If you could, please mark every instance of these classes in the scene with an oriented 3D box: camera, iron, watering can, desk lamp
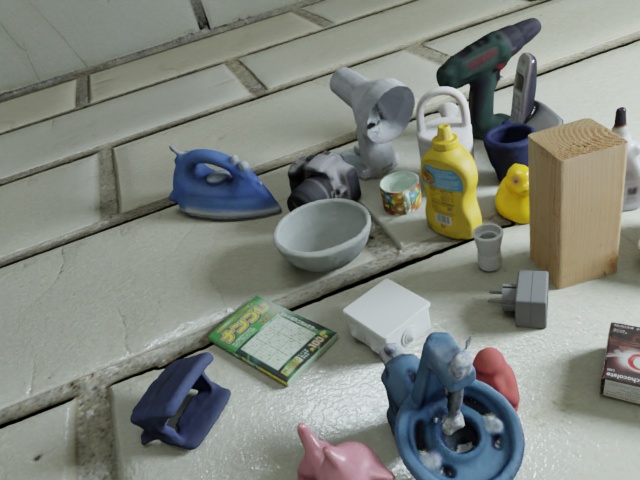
[{"bbox_3d":[-0.015,-0.106,1.107,0.142,0.101,0.137,15,44,37],"label":"camera"},{"bbox_3d":[-0.201,-0.127,1.174,0.257,0.142,0.119,7,40,30],"label":"iron"},{"bbox_3d":[0.227,-0.192,1.052,0.101,0.194,0.172,-14,34,2],"label":"watering can"},{"bbox_3d":[0.095,-0.233,1.147,0.118,0.214,0.202,-30,37,-21],"label":"desk lamp"}]

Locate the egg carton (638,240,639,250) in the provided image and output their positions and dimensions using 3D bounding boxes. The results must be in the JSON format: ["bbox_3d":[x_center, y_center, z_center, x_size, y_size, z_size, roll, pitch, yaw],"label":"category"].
[{"bbox_3d":[0.511,-0.011,0.792,0.107,0.069,0.150,13,43,35],"label":"egg carton"}]

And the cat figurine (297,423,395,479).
[{"bbox_3d":[0.020,0.234,0.585,0.067,0.118,0.127,-34,38,-25],"label":"cat figurine"}]

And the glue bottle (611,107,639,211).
[{"bbox_3d":[0.459,-0.123,0.881,0.078,0.173,0.037,-6,35,14],"label":"glue bottle"}]

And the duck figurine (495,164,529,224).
[{"bbox_3d":[0.332,-0.088,0.958,0.077,0.086,0.104,-14,34,2],"label":"duck figurine"}]

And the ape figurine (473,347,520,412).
[{"bbox_3d":[0.191,0.159,0.650,0.076,0.092,0.077,-31,37,-22],"label":"ape figurine"}]

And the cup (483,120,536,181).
[{"bbox_3d":[0.347,-0.159,1.048,0.091,0.095,0.118,-6,35,14],"label":"cup"}]

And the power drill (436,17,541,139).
[{"bbox_3d":[0.355,-0.326,1.184,0.230,0.209,0.075,-21,34,-9],"label":"power drill"}]

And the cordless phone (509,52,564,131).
[{"bbox_3d":[0.396,-0.245,1.071,0.094,0.185,0.147,-16,34,-1],"label":"cordless phone"}]

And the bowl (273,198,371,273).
[{"bbox_3d":[0.009,0.003,0.963,0.167,0.075,0.167,-10,34,7],"label":"bowl"}]

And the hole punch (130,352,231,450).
[{"bbox_3d":[-0.187,0.202,0.737,0.100,0.091,0.109,3,38,25],"label":"hole punch"}]

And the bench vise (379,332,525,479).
[{"bbox_3d":[0.105,0.161,0.565,0.122,0.220,0.206,-35,39,-27],"label":"bench vise"}]
